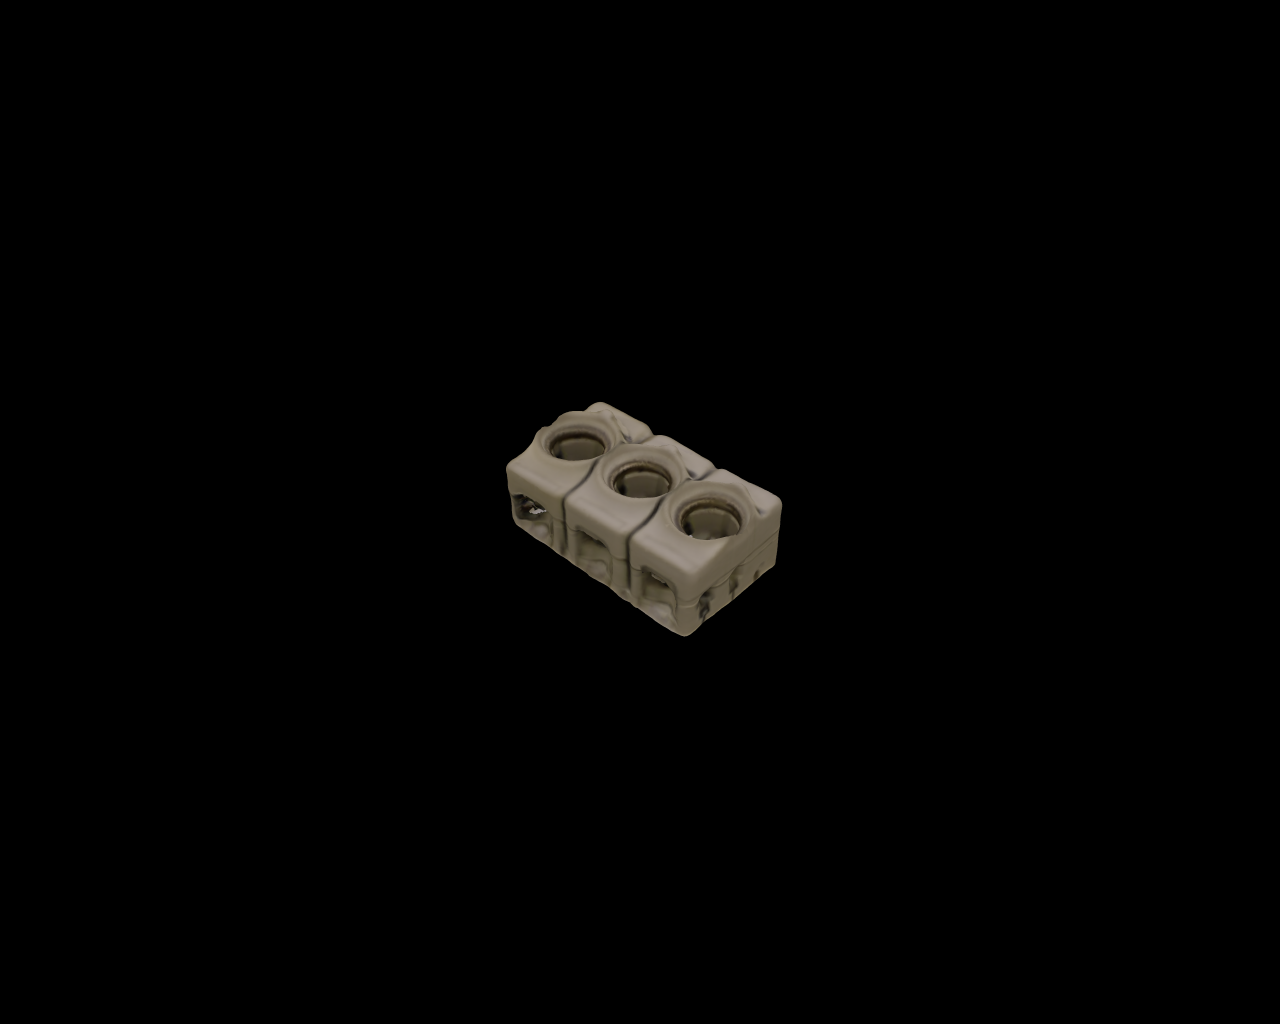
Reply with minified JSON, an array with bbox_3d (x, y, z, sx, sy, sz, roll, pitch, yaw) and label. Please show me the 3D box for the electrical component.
[{"bbox_3d":[0.001,-0.003,0.650,0.150,0.061,0.090,31,51,30],"label":"electrical component"}]
